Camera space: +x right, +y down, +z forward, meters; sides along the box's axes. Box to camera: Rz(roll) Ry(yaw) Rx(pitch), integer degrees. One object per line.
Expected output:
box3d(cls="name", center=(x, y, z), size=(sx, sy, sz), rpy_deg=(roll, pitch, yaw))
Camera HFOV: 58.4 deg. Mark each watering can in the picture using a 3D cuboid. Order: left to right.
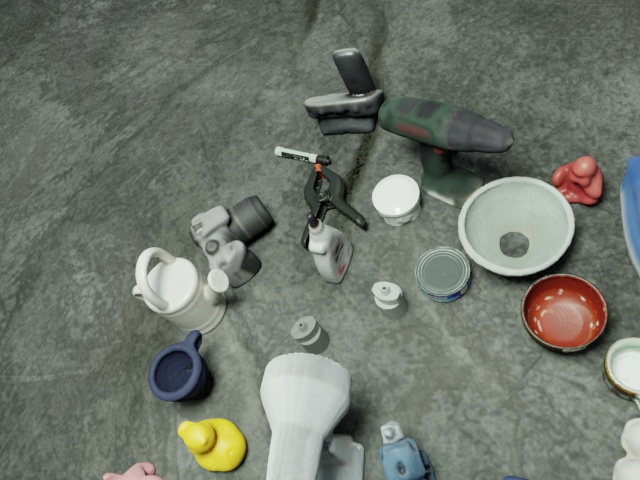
box3d(cls="watering can", center=(-0.233, 0.077, 0.947), size=(0.173, 0.194, 0.100), rpy_deg=(-25, 57, 5))

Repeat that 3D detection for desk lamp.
box3d(cls="desk lamp", center=(-0.009, 0.273, 0.751), size=(0.117, 0.214, 0.203), rpy_deg=(-6, 61, 16))

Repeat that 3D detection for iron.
box3d(cls="iron", center=(0.491, -0.030, 0.786), size=(0.118, 0.142, 0.258), rpy_deg=(-1, 62, 19))

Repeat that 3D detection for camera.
box3d(cls="camera", center=(-0.151, -0.014, 1.024), size=(0.137, 0.101, 0.143), rpy_deg=(-34, 57, -1))

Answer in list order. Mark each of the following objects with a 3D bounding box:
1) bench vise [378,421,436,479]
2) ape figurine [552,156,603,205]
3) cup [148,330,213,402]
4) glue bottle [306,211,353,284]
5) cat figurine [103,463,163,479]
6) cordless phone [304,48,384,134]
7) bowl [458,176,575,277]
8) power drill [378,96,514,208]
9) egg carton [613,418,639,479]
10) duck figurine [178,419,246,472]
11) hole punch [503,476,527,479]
box3d(cls="bench vise", center=(0.099, 0.325, 0.682), size=(0.121, 0.220, 0.207), rpy_deg=(-36, 57, -2))
box3d(cls="ape figurine", center=(0.402, -0.097, 0.882), size=(0.076, 0.092, 0.077), rpy_deg=(-32, 57, 0))
box3d(cls="cup", center=(-0.209, 0.210, 0.925), size=(0.091, 0.095, 0.118), rpy_deg=(13, 68, 25))
box3d(cls="glue bottle", center=(0.008, 0.003, 0.916), size=(0.037, 0.173, 0.078), rpy_deg=(8, 66, 23))
box3d(cls="cat figurine", center=(-0.262, 0.373, 0.842), size=(0.127, 0.118, 0.067), rpy_deg=(16, 69, 26))
box3d(cls="cordless phone", center=(0.034, -0.285, 1.057), size=(0.147, 0.185, 0.094), rpy_deg=(-4, 61, 17))
box3d(cls="bowl", center=(0.300, -0.010, 0.881), size=(0.167, 0.075, 0.167), rpy_deg=(-8, 60, 15))
box3d(cls="power drill", center=(0.203, -0.142, 0.907), size=(0.228, 0.209, 0.076), rpy_deg=(29, 75, 30))
box3d(cls="egg carton", center=(0.434, 0.283, 0.679), size=(0.150, 0.070, 0.107), rpy_deg=(14, 68, 25))
box3d(cls="duck figurine", center=(-0.168, 0.305, 0.865), size=(0.104, 0.086, 0.077), rpy_deg=(18, 70, 26))
box3d(cls="hole punch", center=(0.267, 0.346, 0.689), size=(0.108, 0.091, 0.101), rpy_deg=(8, 66, 23))
